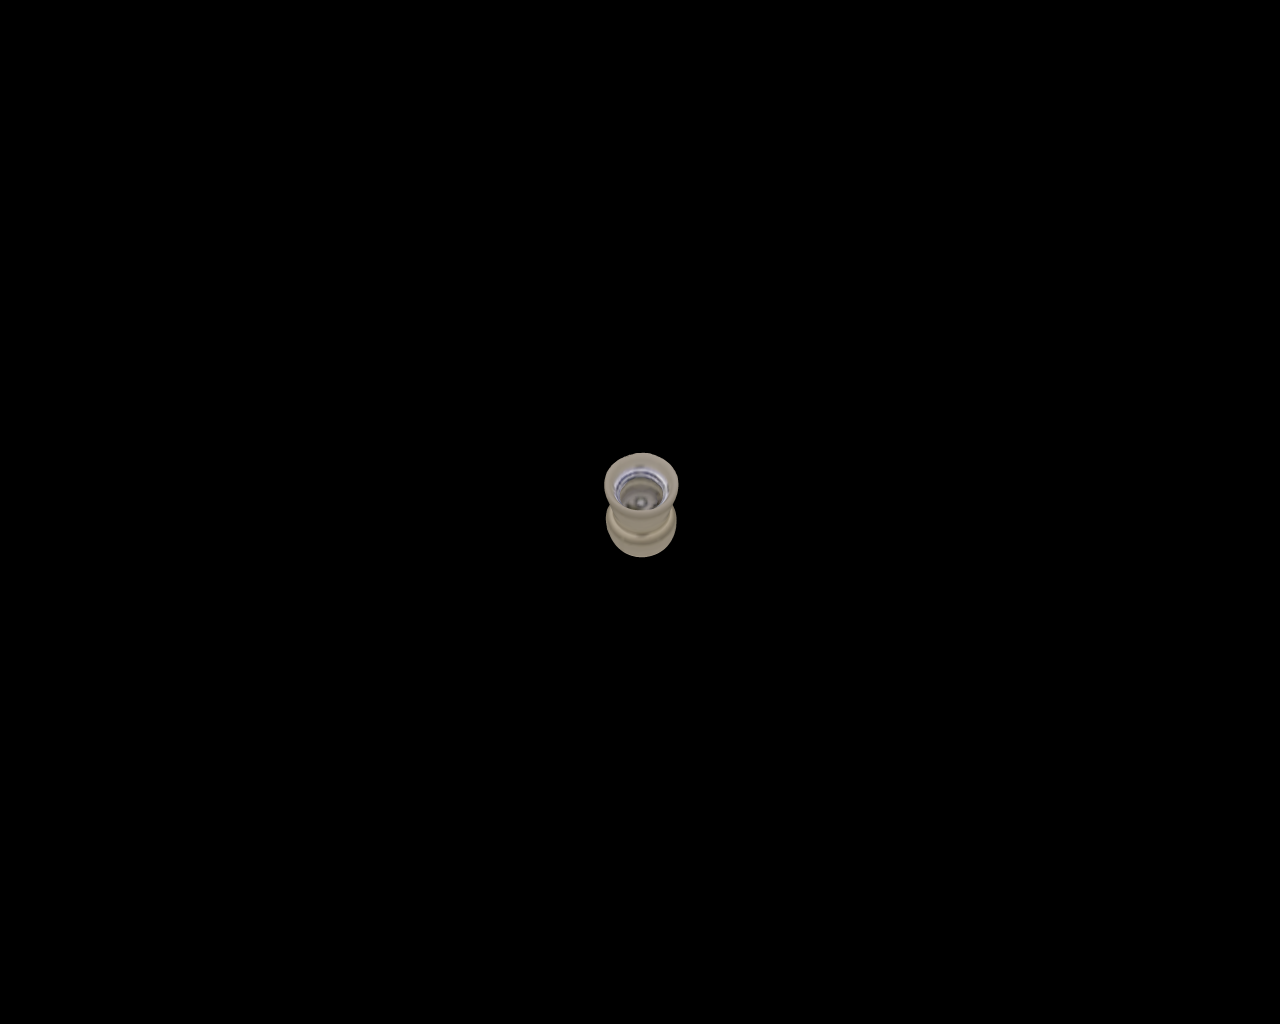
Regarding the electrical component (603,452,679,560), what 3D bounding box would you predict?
[{"bbox_3d":[0.001,-0.003,0.650,0.045,0.045,0.055,0,-34,0],"label":"electrical component"}]
